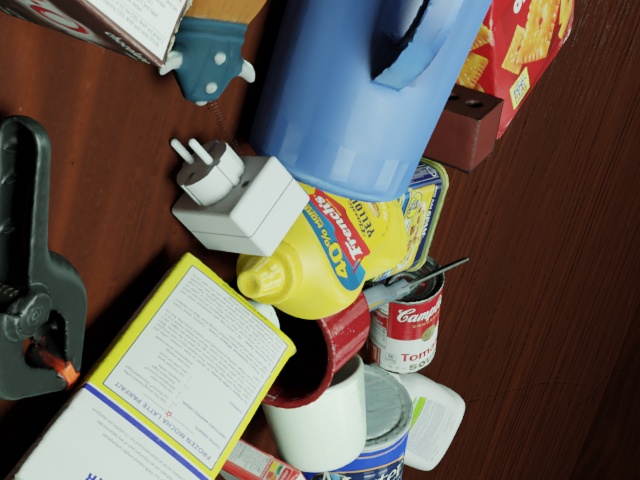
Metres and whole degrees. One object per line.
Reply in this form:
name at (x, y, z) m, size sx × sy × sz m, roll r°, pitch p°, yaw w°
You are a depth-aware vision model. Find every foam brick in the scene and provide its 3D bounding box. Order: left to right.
foam brick at (0.106, -0.098, 0.892) m, size 0.052 × 0.078 × 0.051 m, roll -41°, pitch 144°, yaw -46°

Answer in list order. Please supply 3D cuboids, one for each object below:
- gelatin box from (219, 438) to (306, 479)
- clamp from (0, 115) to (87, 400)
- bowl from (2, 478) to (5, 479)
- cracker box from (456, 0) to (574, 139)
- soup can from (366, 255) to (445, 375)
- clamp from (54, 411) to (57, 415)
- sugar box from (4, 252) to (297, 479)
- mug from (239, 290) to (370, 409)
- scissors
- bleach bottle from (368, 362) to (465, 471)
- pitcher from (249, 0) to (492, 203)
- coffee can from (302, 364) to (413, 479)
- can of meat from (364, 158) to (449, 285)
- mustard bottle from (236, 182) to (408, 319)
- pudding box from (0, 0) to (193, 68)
gelatin box at (-0.043, 0.192, 0.852) m, size 0.030 × 0.073 × 0.089 m, roll -57°, pitch 154°, yaw -19°
clamp at (-0.149, 0.020, 0.522) m, size 0.120 × 0.039 × 0.171 m, roll -54°, pitch 160°, yaw -15°
bowl at (-0.154, 0.203, 0.606) m, size 0.161 × 0.055 × 0.162 m, roll 13°, pitch 71°, yaw -44°
cracker box at (0.158, -0.218, 0.897) m, size 0.164 × 0.072 × 0.213 m, roll -54°, pitch 152°, yaw -27°
soup can at (0.078, 0.069, 0.999) m, size 0.068 × 0.069 × 0.102 m, roll -46°, pitch 150°, yaw -38°
clamp at (-0.116, 0.155, 0.714) m, size 0.164 × 0.036 × 0.210 m, roll -30°, pitch 133°, yaw -51°
sugar box at (-0.093, 0.099, 0.611) m, size 0.048 × 0.093 × 0.176 m, roll -39°, pitch -167°, yaw 51°
mug at (-0.021, 0.072, 0.786) m, size 0.117 × 0.093 × 0.081 m, roll -50°, pitch 171°, yaw 30°
scissors at (0.067, 0.039, 0.894) m, size 0.201 × 0.016 × 0.096 m, roll -24°, pitch 172°, yaw -25°
bleach bottle at (0.083, 0.173, 1.111) m, size 0.102 × 0.068 × 0.250 m, roll -63°, pitch 154°, yaw -10°
pitcher at (0.044, -0.147, 0.650) m, size 0.149 × 0.145 × 0.243 m, roll -9°, pitch 122°, yaw -61°
coffee can at (0.025, 0.196, 0.961) m, size 0.102 × 0.103 × 0.140 m, roll -41°, pitch 146°, yaw -44°
can of meat at (0.056, -0.017, 0.888) m, size 0.083 × 0.057 × 0.102 m, roll -18°, pitch 128°, yaw -57°
mustard bottle at (-0.004, 0.001, 0.718) m, size 0.096 × 0.058 × 0.191 m, roll 63°, pitch 29°, yaw -4°
pudding box at (-0.114, -0.113, 0.410) m, size 0.039 × 0.090 × 0.113 m, roll -66°, pitch 156°, yaw -2°
